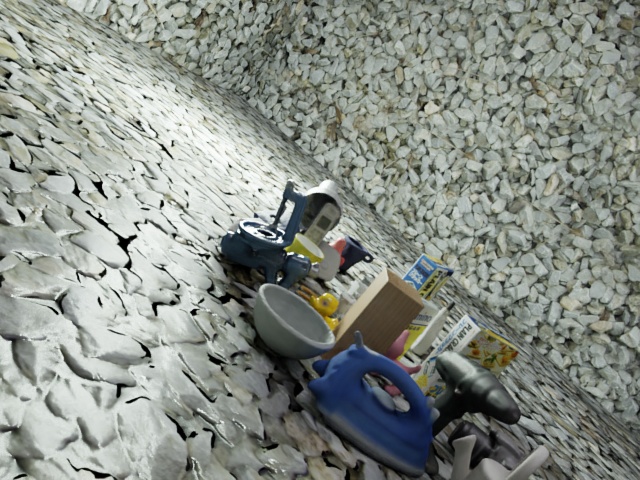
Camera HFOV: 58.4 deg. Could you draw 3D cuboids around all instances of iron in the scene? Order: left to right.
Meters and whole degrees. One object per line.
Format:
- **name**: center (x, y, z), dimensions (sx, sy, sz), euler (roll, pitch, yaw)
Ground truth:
- **iron**: center (0.109, 0.269, 0.944), dimensions (0.258, 0.141, 0.118), euler (37, 13, -5)

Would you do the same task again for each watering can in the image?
- **watering can**: center (0.270, 0.380, 0.877), dimensions (0.173, 0.194, 0.101), euler (40, 13, 7)

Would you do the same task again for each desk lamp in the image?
- **desk lamp**: center (-0.024, -0.066, 1.587), dimensions (0.118, 0.213, 0.203), euler (36, 13, -10)

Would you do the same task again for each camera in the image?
- **camera**: center (0.332, 0.415, 1.142), dimensions (0.136, 0.100, 0.143), euler (41, 13, 12)

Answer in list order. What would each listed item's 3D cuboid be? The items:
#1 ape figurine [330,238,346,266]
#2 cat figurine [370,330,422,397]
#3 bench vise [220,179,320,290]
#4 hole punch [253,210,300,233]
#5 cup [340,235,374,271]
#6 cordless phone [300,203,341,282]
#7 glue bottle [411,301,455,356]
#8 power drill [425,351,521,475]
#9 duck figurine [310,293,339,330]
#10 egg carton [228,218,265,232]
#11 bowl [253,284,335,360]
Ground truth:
- **ape figurine**: center (0.045, 0.034, 1.704), dimensions (0.077, 0.092, 0.076), euler (46, 15, 32)
- **cat figurine**: center (0.156, 0.246, 1.210), dimensions (0.127, 0.117, 0.067), euler (43, 13, 21)
- **bench vise**: center (-0.077, -0.009, 1.229), dimensions (0.208, 0.219, 0.121), euler (32, 14, -26)
- **hole punch**: center (-0.120, -0.033, 1.485), dimensions (0.101, 0.091, 0.108), euler (25, 18, -46)
- **cup**: center (0.100, 0.055, 1.775), dimensions (0.118, 0.095, 0.091), euler (34, 13, -17)
- **cordless phone**: center (0.014, 0.005, 1.505), dimensions (0.148, 0.185, 0.094), euler (32, 14, -24)
- **glue bottle**: center (0.308, 0.231, 1.553), dimensions (0.037, 0.173, 0.078), euler (35, 13, -13)
- **power drill**: center (0.236, 0.306, 1.013), dimensions (0.076, 0.208, 0.229), euler (33, 13, -20)
- **duck figurine**: center (0.005, 0.152, 1.193), dimensions (0.105, 0.086, 0.077), euler (30, 15, -32)
- **egg carton**: center (-0.150, 0.000, 1.336), dimensions (0.107, 0.069, 0.151), euler (41, 13, 12)
- **bowl**: center (-0.059, 0.158, 1.020), dimensions (0.168, 0.074, 0.167), euler (36, 13, -9)
